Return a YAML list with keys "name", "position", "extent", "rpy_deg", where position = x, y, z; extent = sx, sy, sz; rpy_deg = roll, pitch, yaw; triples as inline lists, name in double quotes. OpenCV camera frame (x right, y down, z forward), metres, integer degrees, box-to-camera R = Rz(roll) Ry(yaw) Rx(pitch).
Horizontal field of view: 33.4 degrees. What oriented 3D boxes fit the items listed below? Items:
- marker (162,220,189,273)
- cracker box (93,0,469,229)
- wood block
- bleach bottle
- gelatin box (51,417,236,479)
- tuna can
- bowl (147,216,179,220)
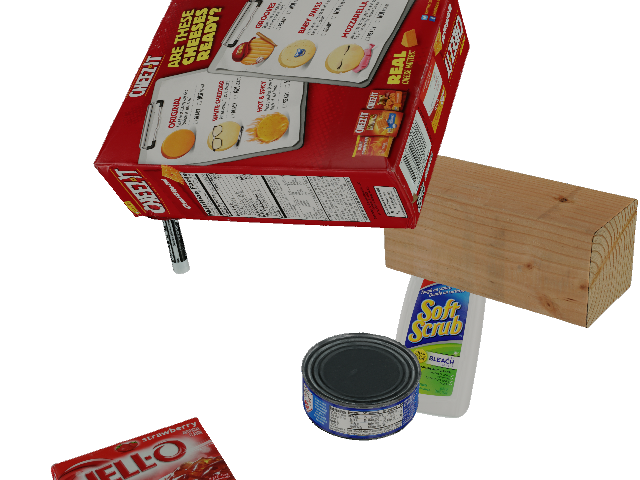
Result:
- name: "marker"
  position: [-0.168, -0.017, 1.198]
  extent: [0.020, 0.121, 0.020]
  rpy_deg: [-7, 31, 4]
- name: "cracker box"
  position: [-0.022, -0.092, 0.722]
  extent: [0.214, 0.164, 0.072]
  rpy_deg: [3, -34, 24]
- name: "wood block"
  position: [0.166, -0.006, 0.962]
  extent: [0.206, 0.090, 0.090]
  rpy_deg: [17, 32, 35]
- name: "bleach bottle"
  position: [0.134, 0.069, 1.205]
  extent: [0.103, 0.251, 0.068]
  rpy_deg: [9, 14, 18]
- name: "gelatin box"
  position: [-0.095, 0.138, 0.584]
  extent: [0.089, 0.030, 0.073]
  rpy_deg: [-15, 28, -20]
- name: "tuna can"
  position: [0.029, 0.105, 0.770]
  extent: [0.086, 0.034, 0.086]
  rpy_deg: [0, 31, 0]
- name: "bowl"
  position: [-0.104, -0.088, 0.946]
  extent: [0.162, 0.055, 0.162]
  rpy_deg: [-20, 31, 13]
